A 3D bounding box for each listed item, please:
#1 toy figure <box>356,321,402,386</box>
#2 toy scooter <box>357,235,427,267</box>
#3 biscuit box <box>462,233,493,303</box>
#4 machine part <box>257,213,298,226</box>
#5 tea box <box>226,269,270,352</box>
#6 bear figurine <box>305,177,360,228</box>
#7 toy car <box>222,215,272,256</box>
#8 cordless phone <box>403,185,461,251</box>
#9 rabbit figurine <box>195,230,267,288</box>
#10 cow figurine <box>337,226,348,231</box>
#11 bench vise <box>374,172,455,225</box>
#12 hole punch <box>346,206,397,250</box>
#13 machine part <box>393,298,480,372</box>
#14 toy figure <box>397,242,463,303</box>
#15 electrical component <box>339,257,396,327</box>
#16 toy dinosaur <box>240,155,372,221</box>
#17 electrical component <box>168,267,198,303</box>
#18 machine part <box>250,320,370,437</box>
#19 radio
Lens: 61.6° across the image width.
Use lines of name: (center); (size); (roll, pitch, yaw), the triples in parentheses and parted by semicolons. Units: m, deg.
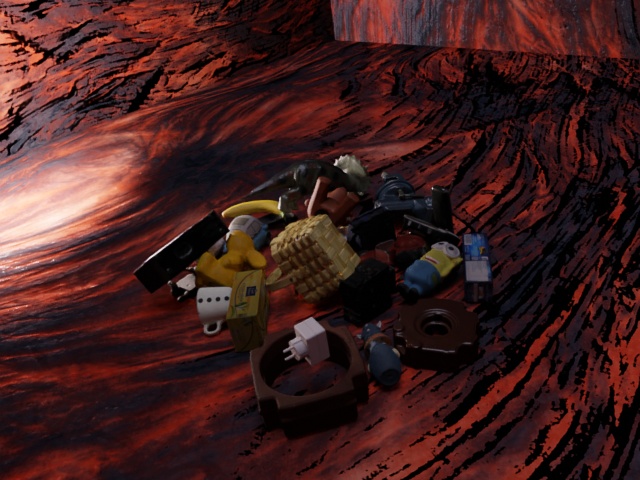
toy figure: (0.114, 0.217, 1.040); (0.064, 0.057, 0.155); (-7, 26, -6)
toy scooter: (0.179, 0.039, 1.274); (0.184, 0.075, 0.135); (-14, 10, -7)
biscuit box: (0.358, 0.059, 1.227); (0.059, 0.062, 0.203); (-1, 32, 14)
machine part: (-0.138, -0.058, 1.578); (0.139, 0.039, 0.084); (-17, 36, -15)
tea box: (-0.155, 0.152, 1.182); (0.068, 0.098, 0.170); (-8, 29, 4)
bear figurine: (0.041, -0.097, 1.371); (0.120, 0.132, 0.196); (33, 24, 6)
toy car: (-0.207, -0.013, 1.463); (0.109, 0.102, 0.162); (5, 32, 25)
cordless phone: (0.268, -0.061, 1.331); (0.089, 0.184, 0.147); (-32, 38, -26)
rabbit figurine: (-0.207, 0.052, 1.312); (0.162, 0.121, 0.173); (17, 54, 6)
cow figurine: (-0.002, -0.003, 1.427); (0.167, 0.068, 0.098); (-18, 26, -16)
bench vise: (0.243, -0.127, 1.509); (0.224, 0.128, 0.241); (-14, 38, -6)
hole punch: (0.126, -0.021, 1.380); (0.142, 0.115, 0.092); (-24, 26, -23)
machine part: (0.231, 0.183, 1.066); (0.179, 0.055, 0.179); (-6, 31, 3)
toy figure: (0.248, 0.073, 1.218); (0.082, 0.089, 0.180); (42, 62, 15)
electrical component: (0.109, 0.107, 1.166); (0.134, 0.114, 0.058); (-32, 39, -29)
toy dinosaur: (-0.013, -0.163, 1.515); (0.405, 0.192, 0.131); (7, 7, -32)
electrical component: (-0.333, 0.109, 1.350); (0.078, 0.045, 0.102); (20, 42, 41)
machine part: (-0.021, 0.251, 0.994); (0.201, 0.087, 0.202); (-14, 30, -8)
radio: (-0.333, 0.026, 1.310); (0.229, 0.073, 0.131); (-45, 10, -34)
